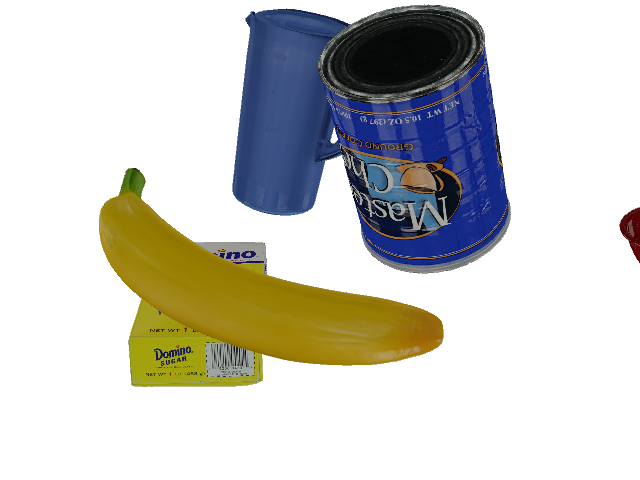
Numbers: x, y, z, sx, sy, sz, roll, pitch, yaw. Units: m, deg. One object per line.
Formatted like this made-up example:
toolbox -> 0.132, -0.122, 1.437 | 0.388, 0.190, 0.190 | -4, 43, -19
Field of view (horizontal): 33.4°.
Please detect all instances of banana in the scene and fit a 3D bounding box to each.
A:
banana -> -0.040, 0.019, 0.515 | 0.198, 0.069, 0.037 | 27, -32, 22

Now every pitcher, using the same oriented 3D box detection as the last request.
pitcher -> -0.030, -0.155, 1.316 | 0.144, 0.243, 0.149 | 5, 23, -16

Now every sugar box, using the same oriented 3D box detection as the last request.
sugar box -> -0.089, 0.051, 0.818 | 0.093, 0.048, 0.176 | 0, 24, -2

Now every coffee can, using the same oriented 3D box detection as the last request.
coffee can -> 0.063, -0.064, 0.685 | 0.103, 0.140, 0.103 | -10, 40, 8

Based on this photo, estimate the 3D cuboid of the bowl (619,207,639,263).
bowl -> 0.391, 0.011, 1.101 | 0.162, 0.055, 0.162 | -3, 23, 1
